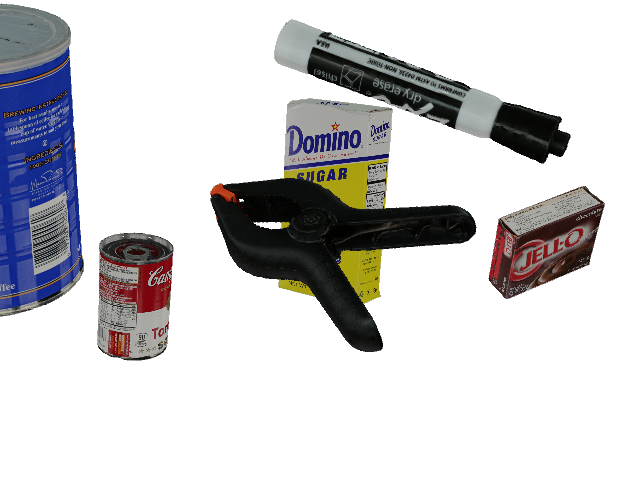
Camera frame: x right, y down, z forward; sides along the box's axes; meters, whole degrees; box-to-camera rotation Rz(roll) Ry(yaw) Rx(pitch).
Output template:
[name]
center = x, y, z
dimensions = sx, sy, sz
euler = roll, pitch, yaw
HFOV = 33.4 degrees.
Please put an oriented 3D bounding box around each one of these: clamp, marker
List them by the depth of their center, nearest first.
[marker]
center = 0.039, -0.058, 0.419
dimensions = 0.121, 0.020, 0.020
euler = 23, 5, 14
[clamp]
center = -0.003, 0.007, 0.656
dimensions = 0.172, 0.039, 0.120
euler = 11, 40, 26

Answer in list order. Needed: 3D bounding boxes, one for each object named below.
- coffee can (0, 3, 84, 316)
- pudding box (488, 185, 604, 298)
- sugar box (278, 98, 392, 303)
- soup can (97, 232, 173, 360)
[coffee can]
center = -0.182, -0.044, 0.570
dimensions = 0.103, 0.140, 0.103
euler = 2, 28, -1
[pudding box]
center = 0.232, 0.002, 1.102
dimensions = 0.113, 0.090, 0.039
euler = -22, 49, -21
[sugar box]
center = 0.011, -0.036, 0.967
dimensions = 0.093, 0.176, 0.048
euler = 11, 17, 34
[soup can]
center = -0.174, 0.052, 0.994
dimensions = 0.068, 0.102, 0.068
euler = 5, 21, -2
